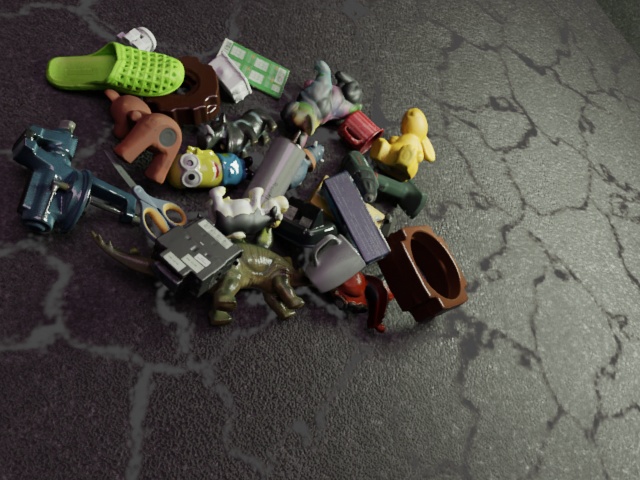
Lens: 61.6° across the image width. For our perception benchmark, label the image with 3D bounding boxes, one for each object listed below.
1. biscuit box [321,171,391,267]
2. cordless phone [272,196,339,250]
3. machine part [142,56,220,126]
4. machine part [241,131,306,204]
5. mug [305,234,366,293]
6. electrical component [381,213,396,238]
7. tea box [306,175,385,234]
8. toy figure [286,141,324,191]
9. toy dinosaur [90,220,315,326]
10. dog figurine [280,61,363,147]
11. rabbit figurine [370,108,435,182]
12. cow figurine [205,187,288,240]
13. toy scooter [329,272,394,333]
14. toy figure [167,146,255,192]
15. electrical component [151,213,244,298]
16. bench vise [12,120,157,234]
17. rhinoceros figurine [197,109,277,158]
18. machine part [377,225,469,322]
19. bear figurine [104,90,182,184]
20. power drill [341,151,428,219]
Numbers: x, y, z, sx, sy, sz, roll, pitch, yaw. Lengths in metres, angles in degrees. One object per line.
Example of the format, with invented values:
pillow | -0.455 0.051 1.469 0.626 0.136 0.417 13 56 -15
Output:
biscuit box | 0.071 -0.044 1.126 0.063 0.059 0.202 -23 78 -13
cordless phone | -0.003 -0.003 1.159 0.184 0.147 0.088 38 81 -43
machine part | -0.300 -0.322 1.159 0.179 0.056 0.179 3 61 -6
machine part | -0.101 -0.128 1.136 0.079 0.079 0.243 31 78 -10
mug | 0.020 0.047 1.050 0.107 0.109 0.081 -42 46 -4
electrical component | 0.156 -0.027 1.241 0.021 0.094 0.063 16 80 15
tea box | 0.051 -0.056 1.219 0.169 0.068 0.098 36 53 -7
toy figure | -0.044 -0.174 1.237 0.058 0.064 0.154 29 52 14
toy dinosaur | -0.183 0.057 1.022 0.471 0.105 0.199 7 54 -35
dog figurine | 0.004 -0.309 1.311 0.191 0.108 0.219 23 60 -18
rabbit figurine | 0.230 -0.241 1.355 0.162 0.122 0.173 27 79 -46
cow figurine | -0.129 -0.046 1.024 0.167 0.068 0.098 -1 60 -30
toy scooter | 0.091 0.125 1.137 0.184 0.075 0.135 17 55 -29
toy figure | -0.227 -0.140 1.115 0.180 0.089 0.082 -9 73 -40
electrical component | -0.218 0.029 0.920 0.115 0.058 0.134 40 47 13
bench vise | -0.430 -0.097 0.970 0.240 0.129 0.224 25 43 -38
rhinoceros figurine | -0.185 -0.238 1.192 0.190 0.073 0.112 -37 86 -37
machine part | 0.228 0.073 1.197 0.201 0.087 0.201 -6 64 -52
bear figurine | -0.362 -0.211 1.048 0.196 0.120 0.132 26 81 34
power drill | 0.146 -0.118 1.255 0.207 0.086 0.232 14 27 -25
